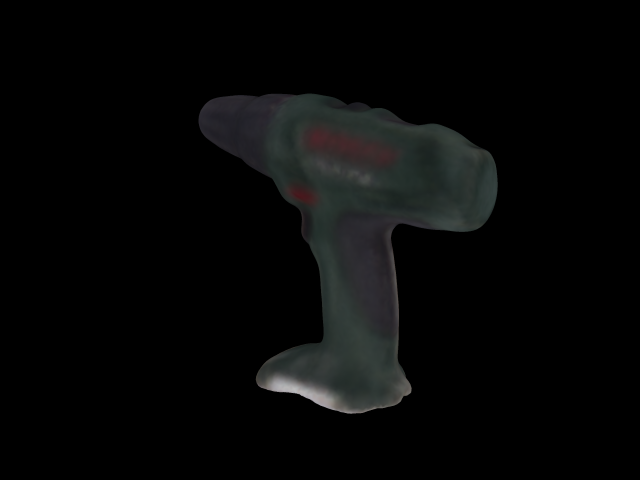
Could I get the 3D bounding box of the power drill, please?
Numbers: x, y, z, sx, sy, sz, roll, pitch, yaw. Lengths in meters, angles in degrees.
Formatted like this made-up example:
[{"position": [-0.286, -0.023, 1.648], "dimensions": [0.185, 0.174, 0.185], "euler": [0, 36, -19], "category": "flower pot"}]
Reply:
[{"position": [0.004, 0.001, 0.400], "dimensions": [0.228, 0.208, 0.076], "euler": [5, 10, 32], "category": "power drill"}]
